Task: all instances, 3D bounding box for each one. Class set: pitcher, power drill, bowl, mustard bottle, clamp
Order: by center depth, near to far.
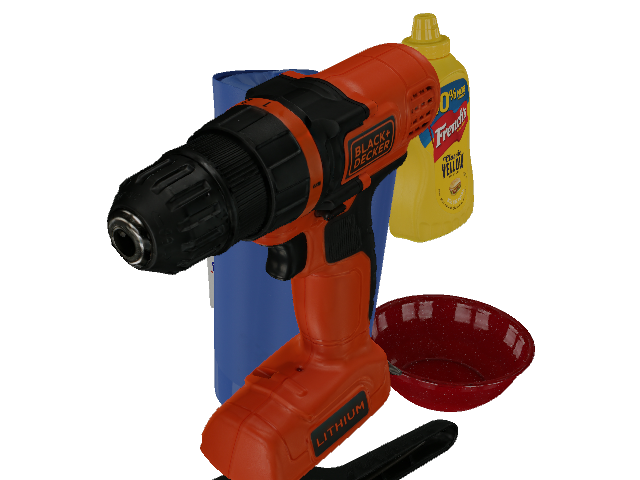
[{"bbox_3d":[-0.016,0.020,0.471,0.057,0.188,0.184,27,40,30],"label":"power drill"},{"bbox_3d":[0.005,0.176,0.718,0.210,0.036,0.164,0,28,8],"label":"clamp"},{"bbox_3d":[-0.013,0.001,0.760,0.148,0.243,0.145,-7,20,-36],"label":"pitcher"},{"bbox_3d":[0.095,-0.101,0.931,0.058,0.192,0.096,16,31,39],"label":"mustard bottle"},{"bbox_3d":[0.117,0.113,1.003,0.162,0.055,0.162,2,27,-1],"label":"bowl"}]

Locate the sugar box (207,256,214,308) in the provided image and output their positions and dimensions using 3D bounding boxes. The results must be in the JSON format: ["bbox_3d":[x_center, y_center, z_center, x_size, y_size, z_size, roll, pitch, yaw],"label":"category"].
[{"bbox_3d":[-0.046,0.059,1.137,0.176,0.093,0.048,27,41,36],"label":"sugar box"}]
